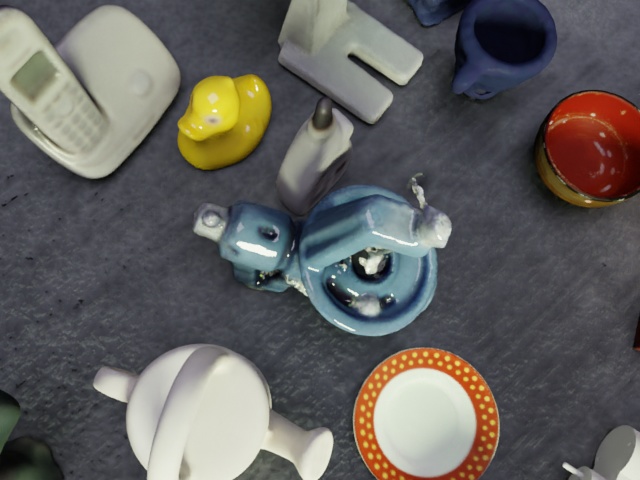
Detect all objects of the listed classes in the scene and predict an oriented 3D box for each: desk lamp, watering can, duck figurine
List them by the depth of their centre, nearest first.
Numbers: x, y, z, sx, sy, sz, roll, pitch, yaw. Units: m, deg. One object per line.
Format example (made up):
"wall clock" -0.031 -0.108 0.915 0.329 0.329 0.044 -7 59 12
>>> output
"watering can" -0.078 0.126 0.416 0.173 0.194 0.101 -3 77 -5
"desk lamp" 0.010 -0.236 0.498 0.203 0.213 0.118 35 77 4
"duck figurine" -0.090 -0.121 0.529 0.077 0.086 0.105 43 77 6

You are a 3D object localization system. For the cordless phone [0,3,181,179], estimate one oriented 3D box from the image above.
"cordless phone" -0.197 -0.145 0.474 0.094 0.185 0.148 32 76 3

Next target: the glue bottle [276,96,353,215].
"glue bottle" -0.001 -0.076 0.481 0.037 0.173 0.078 43 77 6

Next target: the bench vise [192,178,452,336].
"bench vise" 0.005 0.013 0.436 0.207 0.219 0.121 -4 77 -5

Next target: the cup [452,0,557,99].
"cup" 0.160 -0.170 0.557 0.091 0.095 0.118 42 77 6

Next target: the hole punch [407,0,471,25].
"hole punch" 0.133 -0.294 0.586 0.109 0.091 0.101 -32 81 -11

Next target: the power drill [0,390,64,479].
"power drill" -0.257 0.204 0.375 0.075 0.208 0.230 21 76 1
